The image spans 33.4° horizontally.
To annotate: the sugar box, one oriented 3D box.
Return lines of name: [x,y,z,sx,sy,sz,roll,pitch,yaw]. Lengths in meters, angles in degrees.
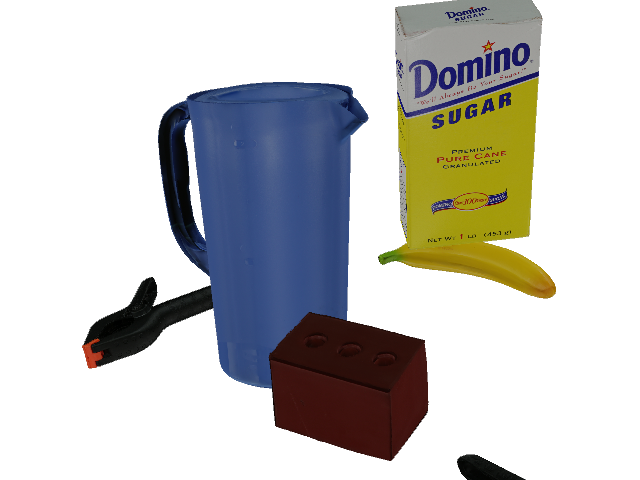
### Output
sugar box: [0.101,-0.079,0.744,0.093,0.176,0.048,-7,39,-2]

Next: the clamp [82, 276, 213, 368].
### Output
clamp: [-0.186,0.086,1.169,0.120,0.039,0.171,-6,24,31]

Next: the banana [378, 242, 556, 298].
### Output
banana: [0.164,0.027,1.139,0.198,0.037,0.069,9,37,30]

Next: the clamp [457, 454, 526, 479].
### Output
clamp: [0.194,0.242,0.858,0.210,0.036,0.164,1,34,24]

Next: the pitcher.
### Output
pitcher: [-0.046,-0.009,0.883,0.144,0.243,0.149,-7,15,-19]

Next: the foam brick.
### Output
foam brick: [0.017,0.083,0.614,0.078,0.051,0.052,12,31,24]
